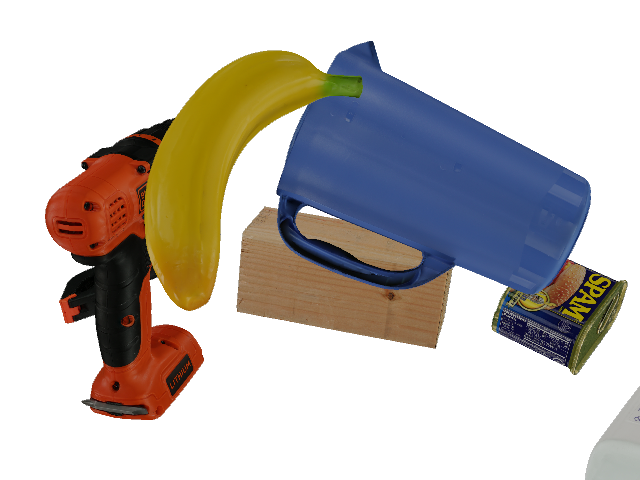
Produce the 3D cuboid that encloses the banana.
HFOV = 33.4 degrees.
[{"bbox_3d":[-0.044,-0.045,0.529,0.070,0.037,0.197,18,46,16],"label":"banana"}]

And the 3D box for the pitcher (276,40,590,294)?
[{"bbox_3d":[0.089,-0.041,0.888,0.243,0.149,0.144,25,40,1],"label":"pitcher"}]

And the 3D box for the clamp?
[{"bbox_3d":[-0.212,0.038,1.174,0.120,0.039,0.171,-4,27,30],"label":"clamp"}]

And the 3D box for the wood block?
[{"bbox_3d":[0.027,0.036,1.091,0.206,0.091,0.090,10,22,10],"label":"wood block"}]

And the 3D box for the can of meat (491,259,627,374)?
[{"bbox_3d":[0.214,0.060,0.957,0.084,0.057,0.101,26,45,25],"label":"can of meat"}]

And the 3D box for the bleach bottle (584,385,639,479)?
[{"bbox_3d":[0.248,0.096,0.629,0.103,0.068,0.250,18,30,31],"label":"bleach bottle"}]

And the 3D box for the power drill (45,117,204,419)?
[{"bbox_3d":[-0.126,0.018,0.764,0.057,0.188,0.184,4,24,19],"label":"power drill"}]
